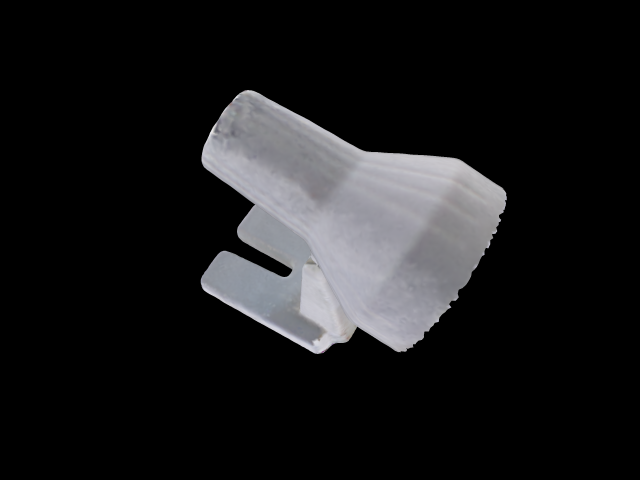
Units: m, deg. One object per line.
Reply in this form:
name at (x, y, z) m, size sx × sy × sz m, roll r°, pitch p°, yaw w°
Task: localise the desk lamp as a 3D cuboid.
desk lamp at (0.004, 0.001, 0.400) m, size 0.203 × 0.214 × 0.118 m, roll 25°, pitch 63°, yaw 14°
